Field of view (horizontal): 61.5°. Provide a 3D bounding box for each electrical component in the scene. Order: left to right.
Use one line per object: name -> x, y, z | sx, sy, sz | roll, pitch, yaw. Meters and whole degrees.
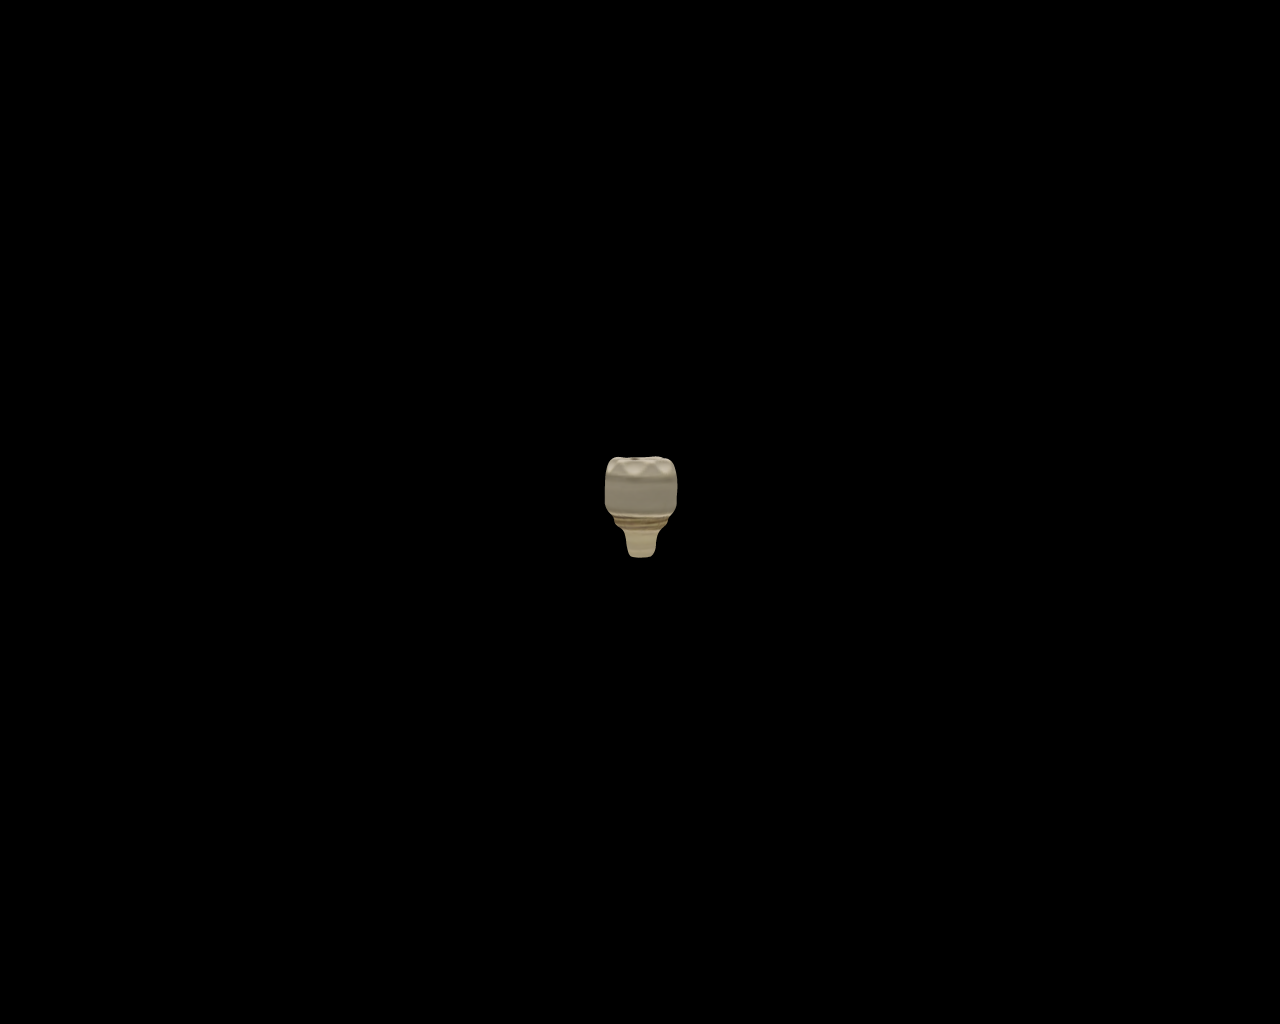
electrical component -> 0.001, -0.003, 0.650 | 0.043, 0.062, 0.043 | 0, 7, 0
